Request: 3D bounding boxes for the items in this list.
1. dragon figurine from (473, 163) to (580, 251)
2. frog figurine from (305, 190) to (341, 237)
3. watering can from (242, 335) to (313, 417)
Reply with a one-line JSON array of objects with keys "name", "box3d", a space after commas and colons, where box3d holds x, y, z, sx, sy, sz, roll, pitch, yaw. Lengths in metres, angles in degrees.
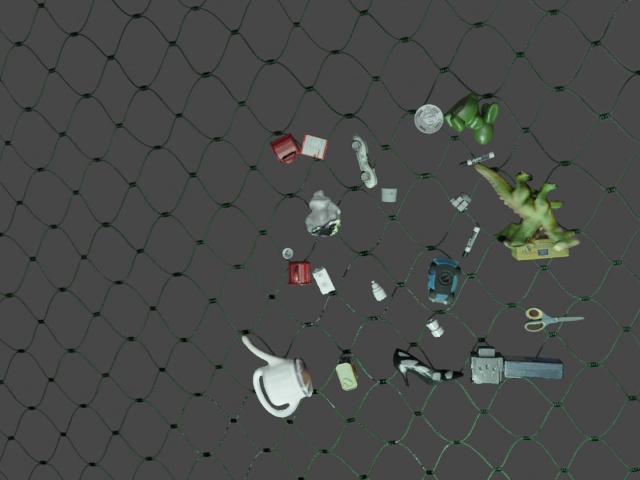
[{"name": "dragon figurine", "box3d": [0.674, -0.091, 1.742, 0.413, 0.245, 0.120, 25, -12, 22]}, {"name": "frog figurine", "box3d": [0.006, -0.095, 1.897, 0.136, 0.163, 0.121, -33, -35, 19]}, {"name": "watering can", "box3d": [-0.158, 0.502, 1.961, 0.224, 0.347, 0.104, -19, 3, 9]}]
